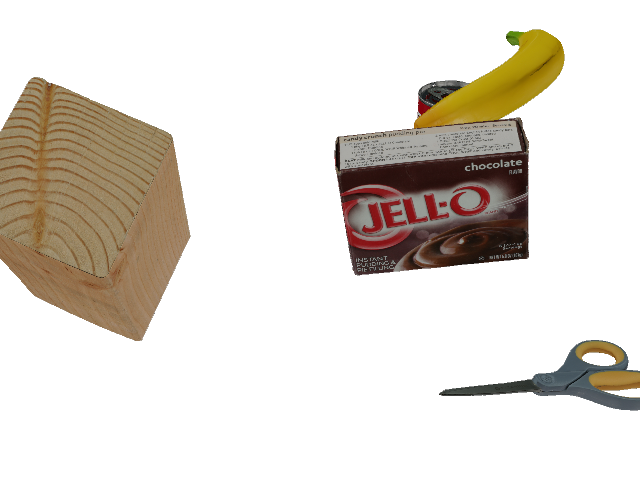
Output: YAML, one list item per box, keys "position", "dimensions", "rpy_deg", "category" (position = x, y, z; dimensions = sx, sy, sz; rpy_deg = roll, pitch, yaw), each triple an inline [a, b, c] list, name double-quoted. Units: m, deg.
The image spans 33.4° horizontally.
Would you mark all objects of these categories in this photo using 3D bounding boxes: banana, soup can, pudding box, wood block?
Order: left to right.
- position: [-0.144, -0.009, 0.675]
  dimensions: [0.090, 0.090, 0.206]
  rpy_deg: [24, -15, 3]
  category: "wood block"
- position: [0.069, -0.026, 0.648]
  dimensions: [0.113, 0.039, 0.090]
  rpy_deg: [-7, -43, 4]
  category: "pudding box"
- position: [0.130, -0.102, 1.079]
  dimensions: [0.068, 0.102, 0.068]
  rpy_deg: [0, 31, 0]
  category: "soup can"
- position: [0.144, -0.124, 0.830]
  dimensions: [0.070, 0.037, 0.197]
  rpy_deg: [-11, 21, 40]
  category: "banana"

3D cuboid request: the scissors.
- position: [0.194, 0.112, 0.916]
  dimensions: [0.201, 0.016, 0.096]
  rpy_deg: [6, 28, -6]
  category: "scissors"
